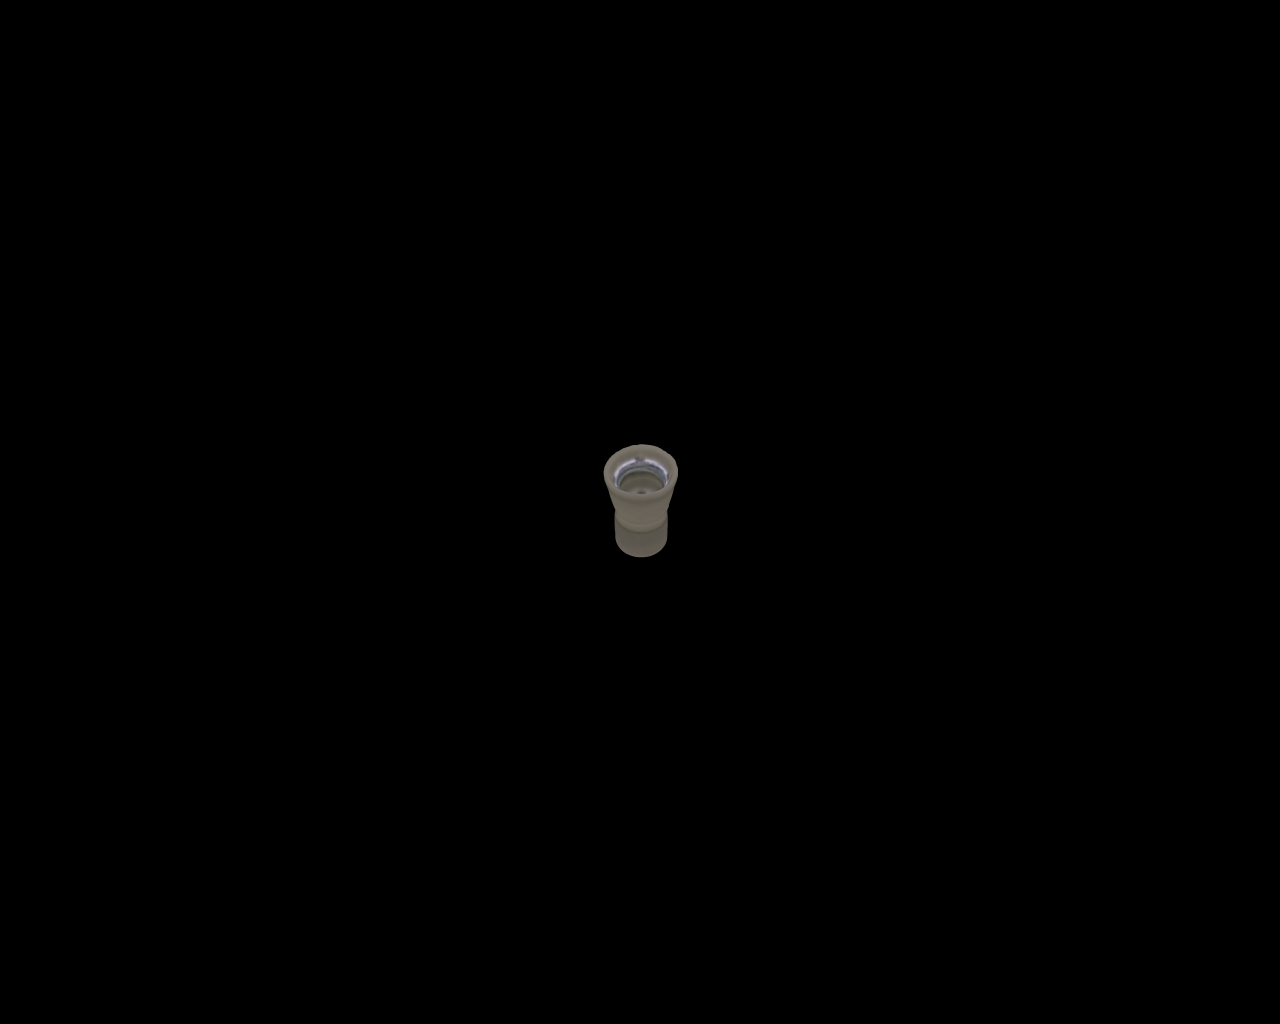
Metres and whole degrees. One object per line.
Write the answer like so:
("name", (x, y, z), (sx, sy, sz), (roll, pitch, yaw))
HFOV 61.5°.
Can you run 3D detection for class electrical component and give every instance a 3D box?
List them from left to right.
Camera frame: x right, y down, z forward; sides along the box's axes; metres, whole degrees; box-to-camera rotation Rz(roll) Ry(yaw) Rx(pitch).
("electrical component", (0.001, -0.003, 0.650), (0.044, 0.044, 0.065), (0, -44, 0))
